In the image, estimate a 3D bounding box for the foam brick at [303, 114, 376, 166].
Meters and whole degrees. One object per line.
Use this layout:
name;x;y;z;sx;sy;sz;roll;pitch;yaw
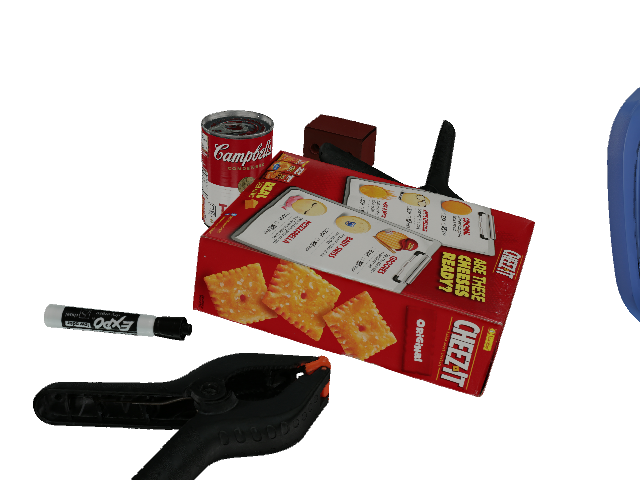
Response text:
foam brick;0.023;-0.115;1.297;0.078;0.053;0.051;14;31;20

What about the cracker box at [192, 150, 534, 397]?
cracker box;0.036;0.018;0.786;0.214;0.072;0.164;17;30;11

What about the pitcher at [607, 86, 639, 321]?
pitcher;0.244;0.003;0.612;0.149;0.243;0.144;1;22;17

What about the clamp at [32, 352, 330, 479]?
clamp;-0.063;0.104;0.593;0.171;0.039;0.120;-11;37;-22

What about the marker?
marker;-0.161;0.065;0.853;0.121;0.020;0.020;5;1;12

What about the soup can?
soup can;-0.080;-0.065;1.015;0.068;0.102;0.068;2;26;-1

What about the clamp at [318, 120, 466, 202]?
clamp;0.097;-0.042;1.130;0.164;0.210;0.036;-7;-35;-16
